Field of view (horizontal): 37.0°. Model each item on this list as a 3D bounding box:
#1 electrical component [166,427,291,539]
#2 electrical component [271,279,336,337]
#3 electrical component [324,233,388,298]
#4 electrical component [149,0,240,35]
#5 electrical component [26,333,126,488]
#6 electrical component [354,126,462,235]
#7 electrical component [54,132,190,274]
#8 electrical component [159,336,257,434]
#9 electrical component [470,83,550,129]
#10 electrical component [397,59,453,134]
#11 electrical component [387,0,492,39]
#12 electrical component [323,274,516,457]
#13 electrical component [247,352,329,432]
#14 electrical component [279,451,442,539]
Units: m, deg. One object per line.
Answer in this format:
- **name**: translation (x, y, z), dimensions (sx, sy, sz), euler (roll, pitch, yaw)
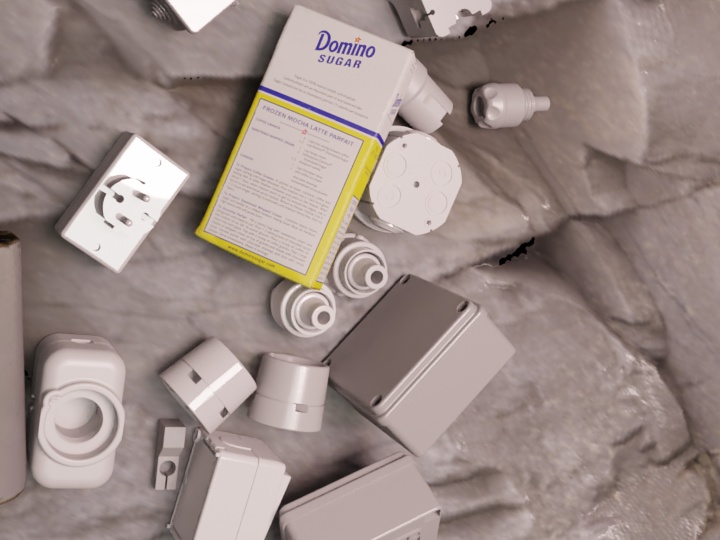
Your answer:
- **electrical component**: translation (-0.096, 0.171, 0.777), dimensions (0.061, 0.062, 0.096), euler (16, 93, -25)
- **electrical component**: translation (-0.037, 0.028, 0.775), dimensions (0.043, 0.062, 0.043), euler (-5, 102, -23)
- **electrical component**: translation (0.000, 0.000, 0.786), dimensions (0.048, 0.062, 0.048), euler (-4, 101, -22)
- **electrical component**: translation (-0.110, -0.215, 0.707), dimensions (0.100, 0.048, 0.099), euler (-43, 113, -11)
- **electrical component**: translation (-0.192, 0.096, 0.724), dimensions (0.054, 0.059, 0.095), euler (6, 97, -24)
- **electrical component**: translation (0.031, -0.065, 0.794), dimensions (0.080, 0.051, 0.080), euler (-4, 101, -22)
- **electrical component**: translation (-0.153, -0.043, 0.706), dimensions (0.047, 0.076, 0.083), euler (37, 84, -24)
- **electrical component**: translation (-0.107, 0.080, 0.761), dimensions (0.047, 0.055, 0.055), euler (-41, 112, -15)
- **electrical component**: translation (0.118, -0.127, 0.829), dimensions (0.061, 0.035, 0.035), euler (-6, 102, -24)
- **electrical component**: translation (0.041, -0.127, 0.794), dimensions (0.046, 0.040, 0.040), euler (41, 83, -30)
- **electrical component**: translation (0.046, -0.216, 0.769), dimensions (0.050, 0.056, 0.089), euler (-31, 110, -15)
- **electrical component**: translation (0.040, 0.067, 0.790), dimensions (0.108, 0.109, 0.056), euler (-47, 116, -9)
- **electrical component**: translation (-0.051, 0.088, 0.786), dimensions (0.055, 0.055, 0.047), euler (11, 91, -24)
- **electrical component**: translation (-0.001, 0.200, 0.799), dimensions (0.109, 0.056, 0.108), euler (-22, 145, -18)
